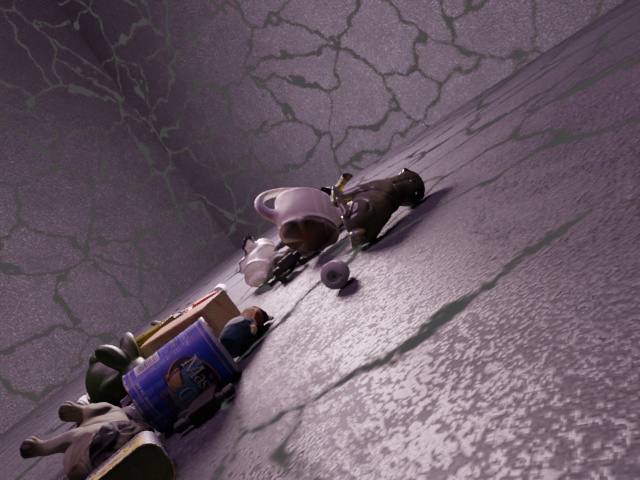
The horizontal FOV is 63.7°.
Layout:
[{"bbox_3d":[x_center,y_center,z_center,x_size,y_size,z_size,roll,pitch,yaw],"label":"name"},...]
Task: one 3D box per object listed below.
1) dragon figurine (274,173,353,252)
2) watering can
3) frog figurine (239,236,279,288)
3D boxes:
[{"bbox_3d":[0.018,-0.061,1.564,0.414,0.123,0.239,-35,-13,-16],"label":"dragon figurine"},{"bbox_3d":[0.004,-0.068,1.355,0.348,0.101,0.230,2,38,-12],"label":"watering can"},{"bbox_3d":[-0.160,0.072,1.441,0.121,0.137,0.161,28,5,-32],"label":"frog figurine"}]
